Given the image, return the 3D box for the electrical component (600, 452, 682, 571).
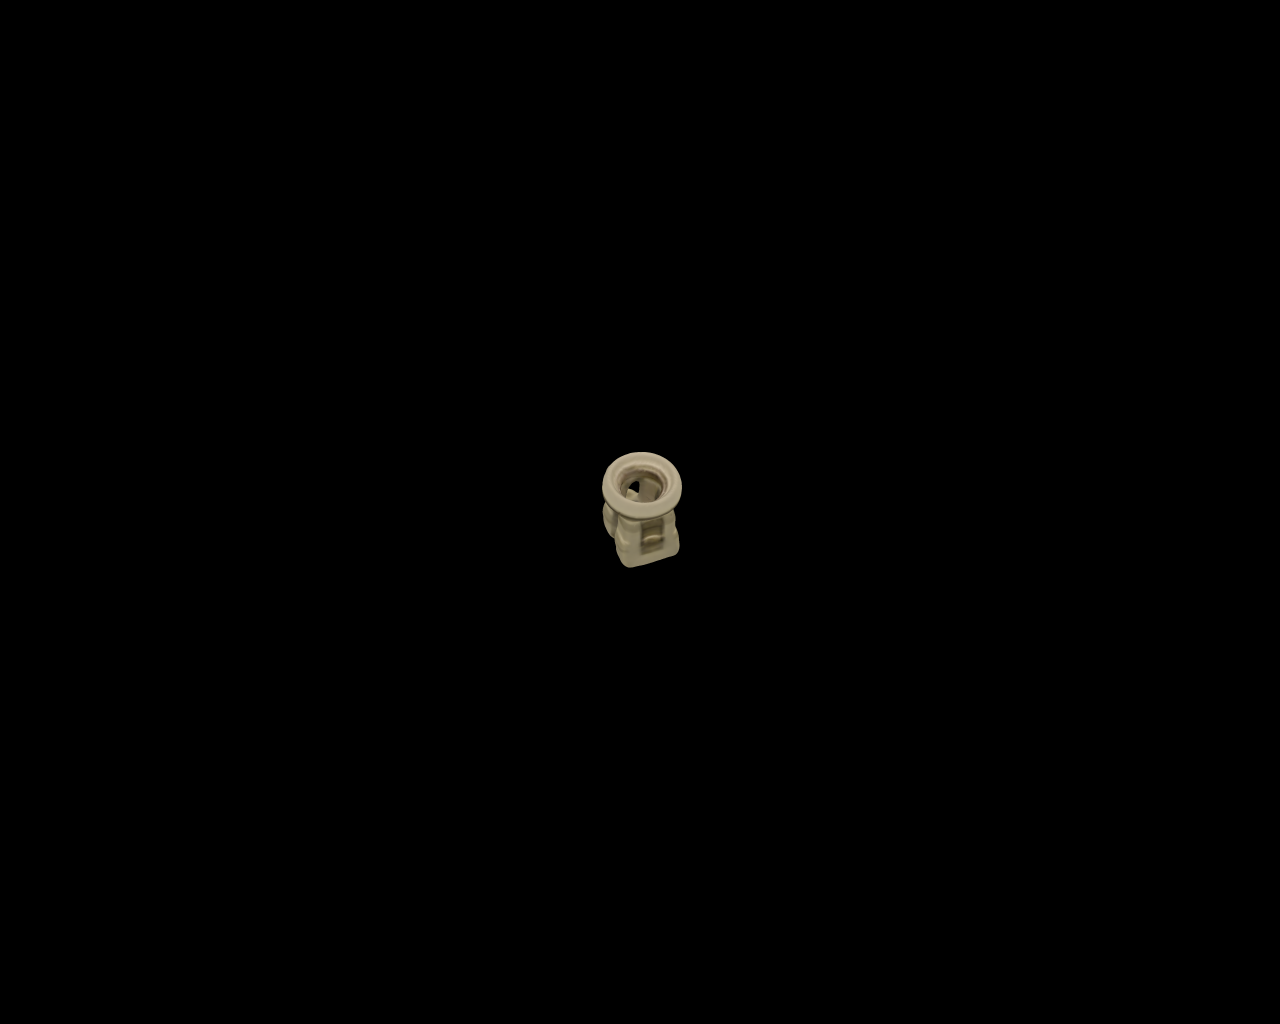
[{"bbox_3d":[0.001,-0.003,0.650,0.048,0.066,0.055,-16,-39,-13],"label":"electrical component"}]
